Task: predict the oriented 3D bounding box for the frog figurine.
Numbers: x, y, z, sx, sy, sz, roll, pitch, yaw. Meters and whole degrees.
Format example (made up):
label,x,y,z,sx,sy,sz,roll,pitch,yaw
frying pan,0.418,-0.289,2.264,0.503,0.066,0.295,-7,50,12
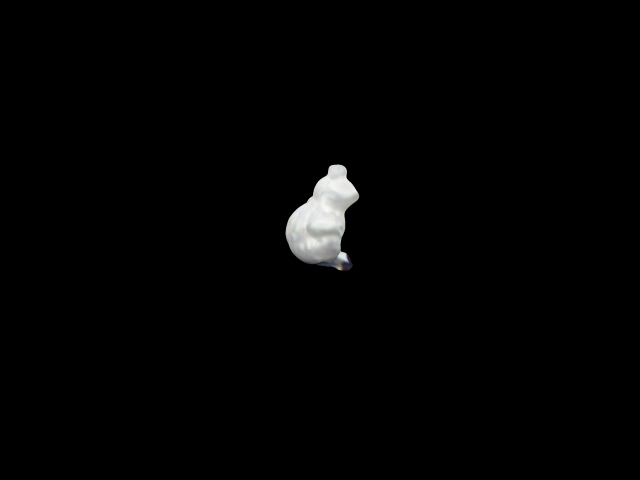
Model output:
label,x,y,z,sx,sy,sz,roll,pitch,yaw
frog figurine,0.003,-0.043,0.850,0.123,0.156,0.140,1,29,2
